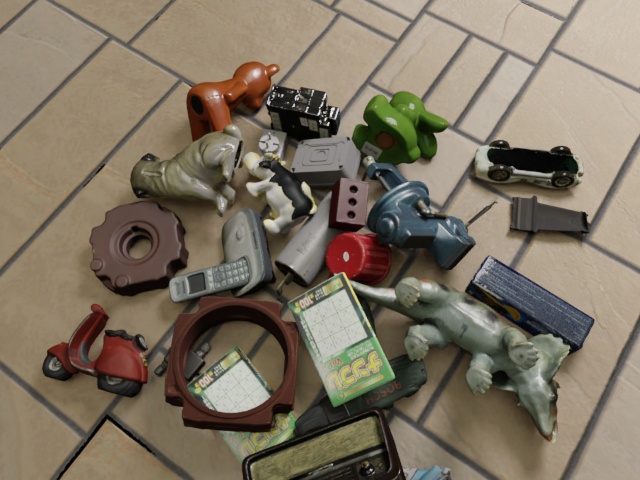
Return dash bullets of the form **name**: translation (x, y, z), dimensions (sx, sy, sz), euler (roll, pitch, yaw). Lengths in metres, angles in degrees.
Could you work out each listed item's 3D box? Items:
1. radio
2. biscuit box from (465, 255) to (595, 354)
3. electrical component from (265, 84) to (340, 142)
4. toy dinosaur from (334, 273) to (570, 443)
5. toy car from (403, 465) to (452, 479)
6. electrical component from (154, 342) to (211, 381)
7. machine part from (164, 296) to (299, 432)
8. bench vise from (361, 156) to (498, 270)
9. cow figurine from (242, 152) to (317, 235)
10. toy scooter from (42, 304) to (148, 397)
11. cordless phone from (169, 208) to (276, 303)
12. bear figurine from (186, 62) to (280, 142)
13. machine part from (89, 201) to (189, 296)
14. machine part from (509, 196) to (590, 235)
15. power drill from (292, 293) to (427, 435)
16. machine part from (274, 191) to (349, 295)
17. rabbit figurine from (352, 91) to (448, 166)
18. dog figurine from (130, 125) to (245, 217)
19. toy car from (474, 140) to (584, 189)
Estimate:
- **radio**: translation (0.008, 0.346, 0.777), dimensions (0.230, 0.073, 0.131), euler (-22, 30, 0)
- **biscuit box**: translation (0.352, 0.111, 0.911), dimensions (0.203, 0.059, 0.063), euler (34, 71, 14)
- **electrical component**: translation (-0.029, -0.236, 1.029), dimensions (0.134, 0.114, 0.058), euler (15, 73, 7)
- **toy dinosaur**: translation (0.226, 0.139, 0.855), dimensions (0.405, 0.192, 0.131), euler (36, 104, 21)
- **toy car**: translation (0.125, 0.393, 0.784), dimensions (0.103, 0.109, 0.161), euler (24, 61, 29)
- **electrical component**: translation (-0.231, 0.203, 0.909), dimensions (0.063, 0.021, 0.094), euler (37, 73, 15)
- **machine part**: translation (-0.136, 0.196, 0.858), dimensions (0.201, 0.087, 0.201), euler (5, 61, -3)
- **bench vise**: translation (0.159, -0.061, 0.937), dimensions (0.223, 0.128, 0.241), euler (-9, 51, -34)
- **cow figurine**: translation (-0.075, -0.099, 0.958), dimensions (0.098, 0.068, 0.167), euler (-31, 74, 20)
- **toy scooter**: translation (-0.361, 0.179, 0.896), dimensions (0.184, 0.075, 0.135), euler (11, 68, 11)
- **cordless phone**: translation (-0.178, 0.035, 0.945), dimensions (0.184, 0.088, 0.146), euler (-14, 69, 0)
- **bear figurine**: translation (-0.165, -0.273, 1.063), dimensions (0.120, 0.131, 0.196), euler (9, 30, 40)
- **machine part**: translation (-0.327, 0.012, 0.970), dimensions (0.179, 0.056, 0.179), euler (0, 67, 1)
- **machine part**: translation (0.420, -0.040, 0.982), dimensions (0.139, 0.039, 0.084), euler (11, 63, 7)
- **power drill**: translation (0.044, 0.192, 0.877), dimensions (0.232, 0.086, 0.207), euler (-16, 64, -4)
- **machine part**: translation (-0.002, -0.003, 0.955), dimensions (0.079, 0.079, 0.243), euler (35, 73, 14)
- **rabbit figurine**: translation (0.161, -0.226, 1.019), dimensions (0.159, 0.121, 0.170), euler (25, 50, 8)
- **dog figurine**: translation (-0.241, -0.140, 0.961), dimensions (0.191, 0.121, 0.172), euler (16, 101, 0)
- **toy car**: translation (0.393, -0.140, 1.013), dimensions (0.202, 0.056, 0.073), euler (6, 62, 3)
